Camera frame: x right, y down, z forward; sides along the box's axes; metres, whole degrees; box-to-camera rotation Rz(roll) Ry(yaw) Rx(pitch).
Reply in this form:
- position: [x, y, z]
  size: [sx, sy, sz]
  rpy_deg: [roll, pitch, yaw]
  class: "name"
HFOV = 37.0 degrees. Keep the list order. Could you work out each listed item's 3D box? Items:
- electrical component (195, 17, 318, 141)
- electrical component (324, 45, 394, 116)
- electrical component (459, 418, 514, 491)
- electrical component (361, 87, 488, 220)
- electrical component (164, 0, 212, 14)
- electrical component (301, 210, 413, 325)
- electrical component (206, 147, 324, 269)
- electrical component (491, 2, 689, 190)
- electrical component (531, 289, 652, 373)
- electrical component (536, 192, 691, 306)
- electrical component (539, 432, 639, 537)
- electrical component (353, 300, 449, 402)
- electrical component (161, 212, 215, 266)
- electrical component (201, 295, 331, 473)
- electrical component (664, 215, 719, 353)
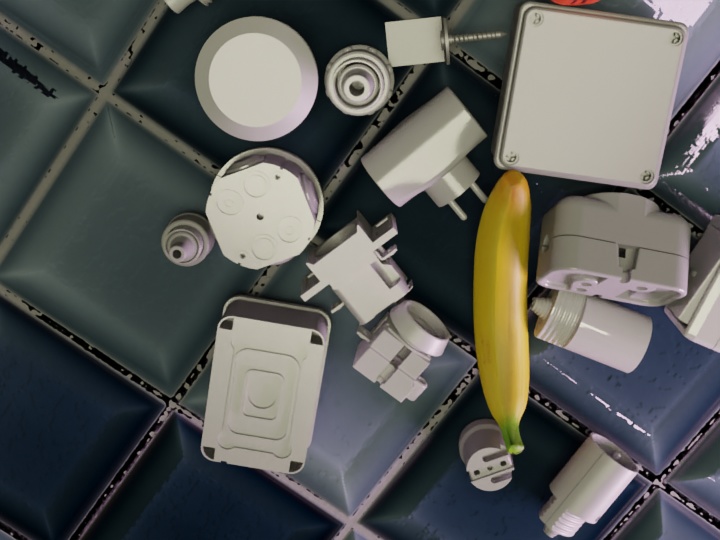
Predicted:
- position: [-0.067, -0.129, 0.719]
  size: [0.080, 0.051, 0.080]
  rpy_deg: [0, 105, 2]
  class: "electrical component"
- position: [-0.001, -0.123, 0.712]
  size: [0.048, 0.062, 0.048]
  rpy_deg: [0, 105, 2]
  class: "electrical component"
- position: [0.094, 0.136, 0.789]
  size: [0.040, 0.046, 0.040]
  rpy_deg: [0, 105, 2]
  class: "electrical component"
- position: [0.055, -0.070, 0.735]
  size: [0.077, 0.044, 0.079]
  rpy_deg: [-39, 101, 11]
  class: "electrical component"
- position: [-0.103, -0.195, 0.706]
  size: [0.062, 0.043, 0.043]
  rpy_deg: [-38, 101, 12]
  class: "electrical component"
- position: [0.000, 0.000, 0.758]
  size: [0.081, 0.042, 0.063]
  rpy_deg: [-37, 105, 11]
  class: "electrical component"
- position: [-0.066, -0.042, 0.743]
  size: [0.080, 0.051, 0.080]
  rpy_deg: [0, 105, 2]
  class: "electrical component"
- position: [0.149, -0.116, 0.713]
  size: [0.109, 0.056, 0.108]
  rpy_deg: [8, 105, 0]
  class: "electrical component"
- position: [0.160, 0.038, 0.762]
  size: [0.081, 0.043, 0.043]
  rpy_deg: [21, 105, -4]
  class: "electrical component"
- position: [0.172, -0.015, 0.729]
  size: [0.095, 0.053, 0.059]
  rpy_deg: [10, 75, -7]
  class: "electrical component"
- position: [0.164, 0.165, 0.797]
  size: [0.043, 0.043, 0.081]
  rpy_deg: [34, 104, -7]
  class: "electrical component"
- position: [0.031, 0.055, 0.770]
  size: [0.066, 0.048, 0.055]
  rpy_deg: [37, 111, -8]
  class: "electrical component"
- position: [-0.121, -0.019, 0.745]
  size: [0.035, 0.061, 0.035]
  rpy_deg: [0, 105, 2]
  class: "electrical component"
- position: [-0.067, 0.080, 0.773]
  size: [0.078, 0.057, 0.113]
  rpy_deg: [10, 105, -1]
  class: "electrical component"
- position: [0.257, 0.005, 0.740]
  size: [0.061, 0.061, 0.096]
  rpy_deg: [23, 105, -4]
  class: "electrical component"
